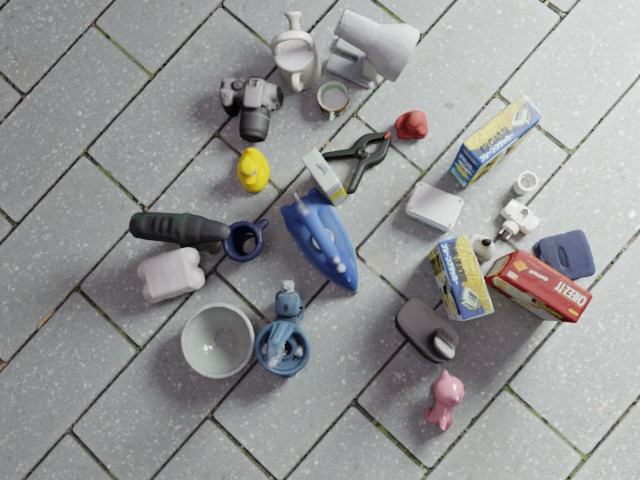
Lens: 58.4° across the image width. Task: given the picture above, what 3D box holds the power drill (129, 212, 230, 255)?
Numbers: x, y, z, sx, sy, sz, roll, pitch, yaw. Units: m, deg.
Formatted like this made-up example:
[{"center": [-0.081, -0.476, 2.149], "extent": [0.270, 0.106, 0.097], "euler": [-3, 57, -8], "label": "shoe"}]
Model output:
[{"center": [-0.285, -0.017, 1.257], "extent": [0.229, 0.208, 0.076], "euler": [5, 83, 6], "label": "power drill"}]

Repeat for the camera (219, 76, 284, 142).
[{"center": [-0.167, -0.305, 1.336], "extent": [0.143, 0.101, 0.137], "euler": [6, 84, 6], "label": "camera"}]

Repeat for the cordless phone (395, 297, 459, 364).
[{"center": [0.226, 0.191, 1.195], "extent": [0.147, 0.185, 0.094], "euler": [42, 88, 9], "label": "cordless phone"}]

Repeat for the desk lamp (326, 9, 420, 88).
[{"center": [0.111, -0.419, 1.267], "extent": [0.203, 0.213, 0.118], "euler": [23, 86, 8], "label": "desk lamp"}]

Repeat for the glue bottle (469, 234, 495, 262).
[{"center": [0.339, 0.012, 1.213], "extent": [0.078, 0.173, 0.037], "euler": [26, 86, 8], "label": "glue bottle"}]

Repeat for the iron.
[{"center": [0.012, 0.005, 1.260], "extent": [0.118, 0.141, 0.258], "euler": [-33, 81, 1], "label": "iron"}]

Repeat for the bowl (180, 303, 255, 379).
[{"center": [-0.222, 0.225, 1.289], "extent": [0.167, 0.075, 0.167], "euler": [-1, 83, 5], "label": "bowl"}]

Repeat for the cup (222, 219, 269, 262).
[{"center": [-0.157, -0.001, 1.300], "extent": [0.118, 0.095, 0.091], "euler": [-43, 81, -1], "label": "cup"}]

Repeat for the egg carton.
[{"center": [-0.343, 0.079, 1.320], "extent": [0.150, 0.069, 0.107], "euler": [-19, 82, 3], "label": "egg carton"}]

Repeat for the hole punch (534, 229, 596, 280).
[{"center": [0.525, 0.040, 1.234], "extent": [0.101, 0.091, 0.109], "euler": [-14, 82, 4], "label": "hole punch"}]

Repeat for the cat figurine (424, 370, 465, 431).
[{"center": [0.267, 0.339, 1.207], "extent": [0.067, 0.118, 0.128], "euler": [13, 84, 7], "label": "cat figurine"}]

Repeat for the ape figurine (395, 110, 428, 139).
[{"center": [0.213, -0.266, 1.300], "extent": [0.077, 0.092, 0.076], "euler": [42, 88, 9], "label": "ape figurine"}]

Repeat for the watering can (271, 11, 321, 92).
[{"center": [-0.059, -0.428, 1.294], "extent": [0.101, 0.194, 0.173], "euler": [-25, 81, 2], "label": "watering can"}]

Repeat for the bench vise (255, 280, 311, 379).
[{"center": [-0.090, 0.193, 1.207], "extent": [0.121, 0.220, 0.207], "euler": [-15, 82, 4], "label": "bench vise"}]

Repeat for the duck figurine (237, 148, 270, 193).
[{"center": [-0.161, -0.168, 1.326], "extent": [0.077, 0.086, 0.104], "euler": [-7, 82, 5], "label": "duck figurine"}]
